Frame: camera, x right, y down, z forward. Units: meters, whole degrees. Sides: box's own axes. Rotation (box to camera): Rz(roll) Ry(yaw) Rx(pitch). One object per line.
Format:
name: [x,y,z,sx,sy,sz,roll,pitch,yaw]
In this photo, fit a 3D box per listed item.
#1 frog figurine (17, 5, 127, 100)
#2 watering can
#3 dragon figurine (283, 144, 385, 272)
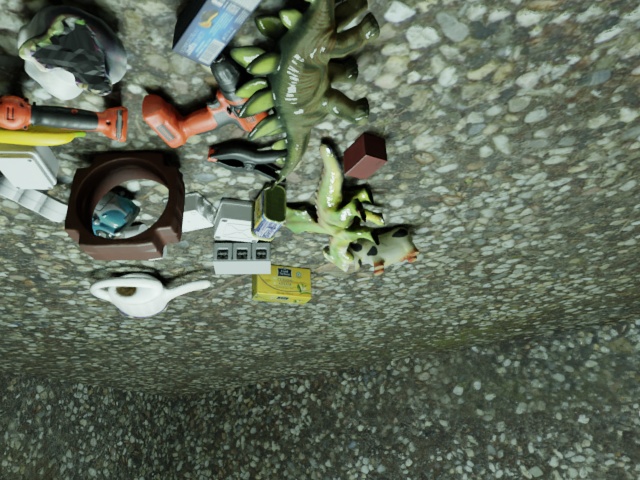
frog figurine: [-0.353,-0.262,0.737,0.137,0.122,0.160,1,-169,-27]
watering can: [-0.501,0.163,1.549,0.348,0.106,0.220,2,154,-8]
dragon figurine: [0.004,-0.059,1.171,0.242,0.125,0.402,-9,138,27]
